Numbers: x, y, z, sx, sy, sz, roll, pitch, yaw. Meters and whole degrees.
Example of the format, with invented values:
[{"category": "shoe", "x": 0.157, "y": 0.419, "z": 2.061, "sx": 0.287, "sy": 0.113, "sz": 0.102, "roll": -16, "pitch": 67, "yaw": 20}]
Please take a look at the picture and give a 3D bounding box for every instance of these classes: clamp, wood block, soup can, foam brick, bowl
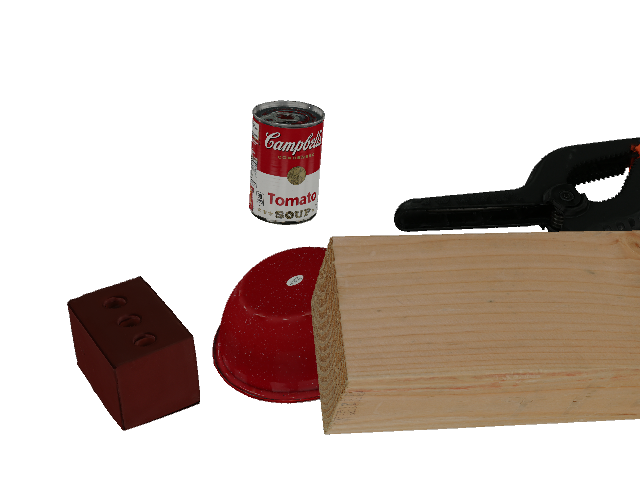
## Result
[{"category": "clamp", "x": 0.183, "y": -0.012, "z": 0.788, "sx": 0.209, "sy": 0.036, "sz": 0.165, "roll": -26, "pitch": 53, "yaw": -21}, {"category": "wood block", "x": 0.105, "y": 0.054, "z": 0.628, "sx": 0.206, "sy": 0.091, "sz": 0.090, "roll": -1, "pitch": -29, "yaw": -10}, {"category": "soup can", "x": -0.033, "y": -0.074, "z": 1.016, "sx": 0.068, "sy": 0.102, "sz": 0.068, "roll": 3, "pitch": 26, "yaw": -2}, {"category": "foam brick", "x": -0.115, "y": 0.069, "z": 0.657, "sx": 0.052, "sy": 0.051, "sz": 0.078, "roll": -19, "pitch": 37, "yaw": -28}, {"category": "bowl", "x": -0.014, "y": 0.053, "z": 0.850, "sx": 0.162, "sy": 0.055, "sz": 0.162, "roll": -10, "pitch": 35, "yaw": 7}]
